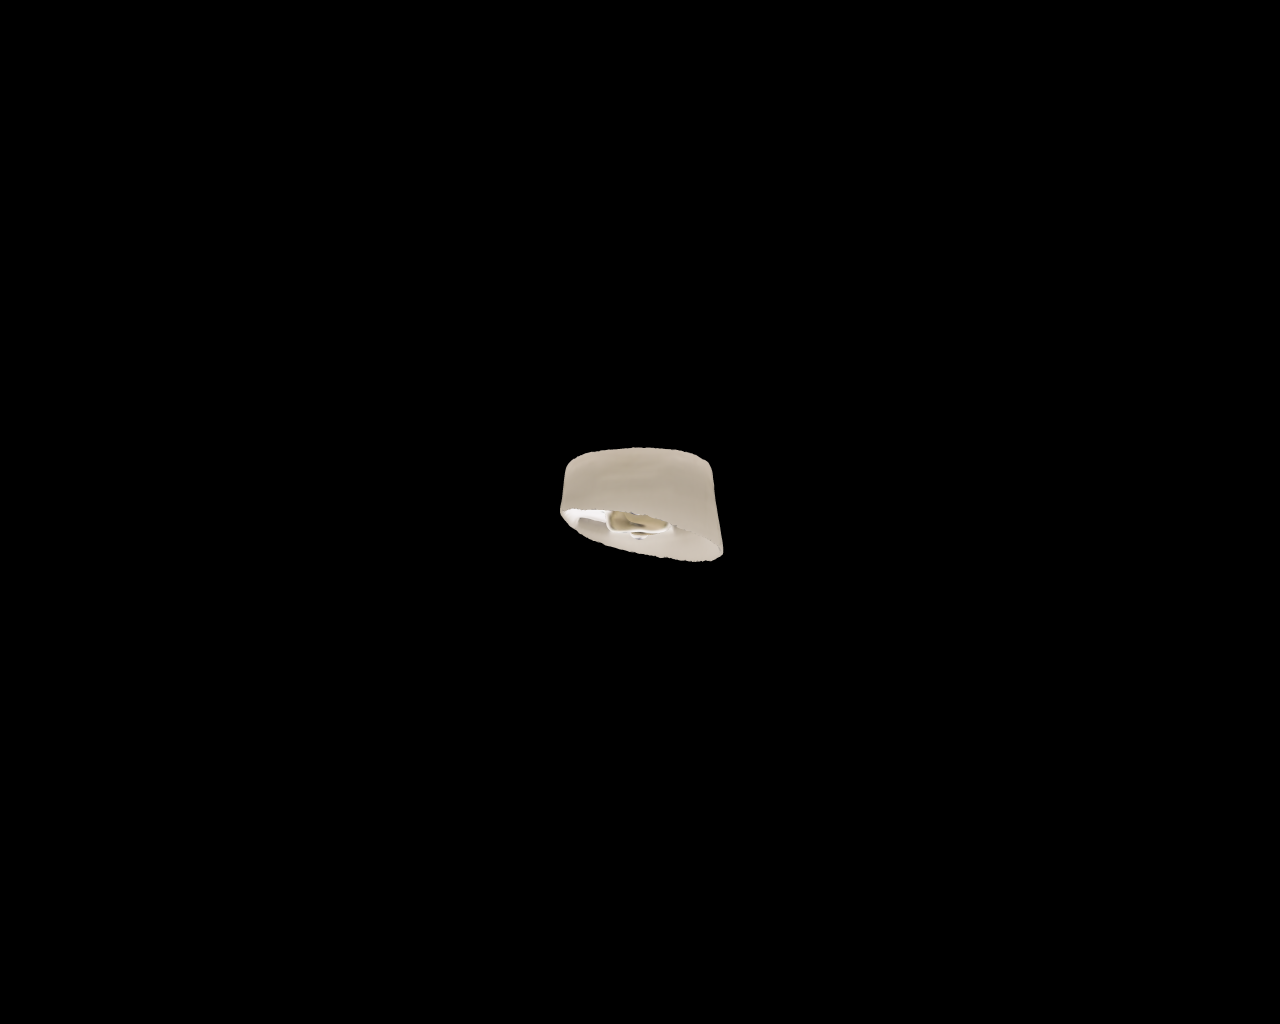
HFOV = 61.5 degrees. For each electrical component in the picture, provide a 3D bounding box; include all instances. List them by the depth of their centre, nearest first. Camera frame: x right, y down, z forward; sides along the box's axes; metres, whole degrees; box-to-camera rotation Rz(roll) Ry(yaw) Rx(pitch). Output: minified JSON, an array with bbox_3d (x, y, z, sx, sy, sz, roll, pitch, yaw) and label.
[{"bbox_3d":[0.001,-0.003,0.650,0.099,0.064,0.099,0,-16,0],"label":"electrical component"}]
